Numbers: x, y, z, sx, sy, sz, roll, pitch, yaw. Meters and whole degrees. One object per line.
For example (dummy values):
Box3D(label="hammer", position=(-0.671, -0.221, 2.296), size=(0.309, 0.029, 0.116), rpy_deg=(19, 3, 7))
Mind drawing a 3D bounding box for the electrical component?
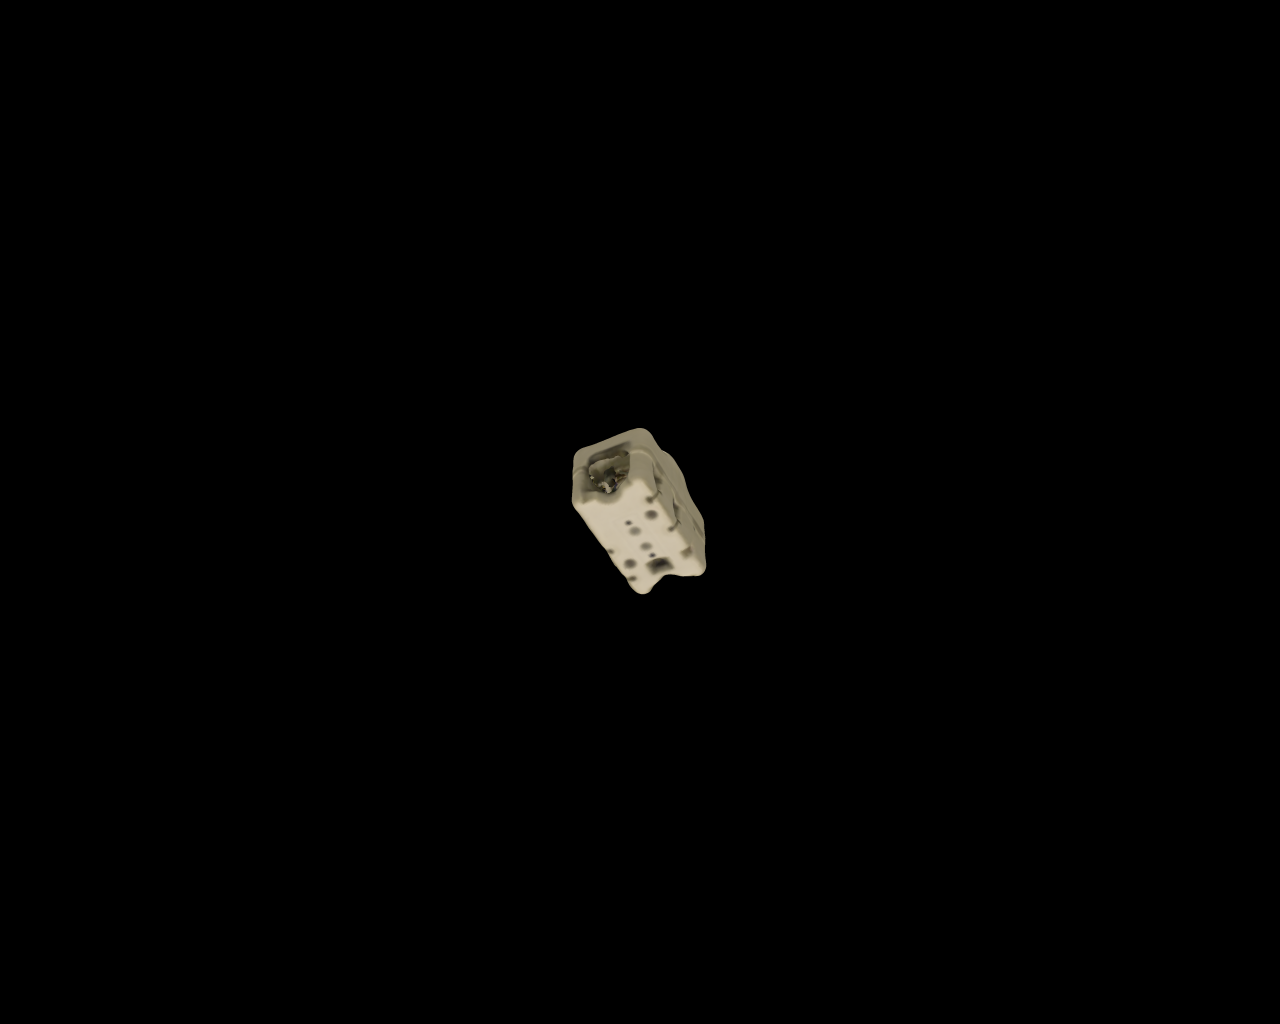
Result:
Box3D(label="electrical component", position=(0.001, -0.003, 0.650), size=(0.050, 0.056, 0.089), rpy_deg=(-20, -50, 17))
